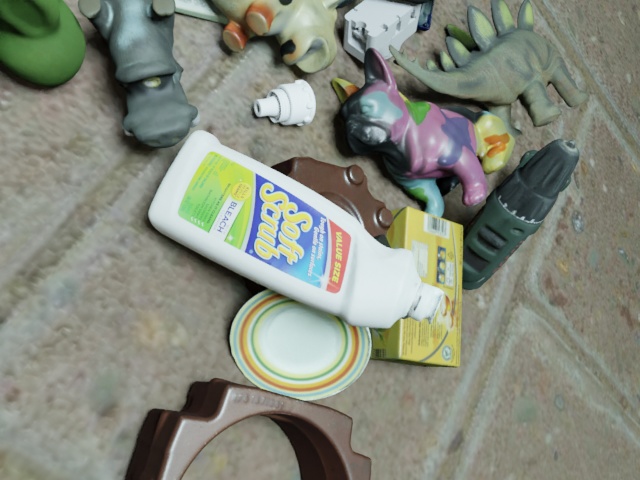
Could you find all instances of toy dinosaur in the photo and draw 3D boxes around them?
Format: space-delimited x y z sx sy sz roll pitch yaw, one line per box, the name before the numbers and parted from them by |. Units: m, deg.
toy dinosaur | 0.263 -0.243 0.775 0.471 0.105 0.198 -27 89 -45

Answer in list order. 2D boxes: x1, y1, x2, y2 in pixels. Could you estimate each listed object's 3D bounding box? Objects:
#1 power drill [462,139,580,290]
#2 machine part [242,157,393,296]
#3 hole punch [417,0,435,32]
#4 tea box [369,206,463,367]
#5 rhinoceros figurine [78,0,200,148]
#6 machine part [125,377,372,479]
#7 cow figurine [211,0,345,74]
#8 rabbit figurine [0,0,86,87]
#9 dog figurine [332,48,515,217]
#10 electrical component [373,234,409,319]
power drill | 0.254 -0.047 0.670 0.086 0.232 0.207 36 37 9
machine part | -0.001 -0.002 0.564 0.179 0.056 0.179 7 78 -33
hole punch | 0.119 -0.352 0.708 0.142 0.092 0.116 9 61 -25
tea box | 0.109 0.057 0.621 0.098 0.068 0.169 17 72 -31
rhinoceros figurine | -0.158 -0.171 0.461 0.073 0.112 0.190 -15 75 -15
machine part | -0.064 0.231 0.454 0.201 0.087 0.201 24 67 -28
cow figurine | -0.053 -0.254 0.550 0.194 0.086 0.127 47 58 -23
rabbit figurine | -0.246 -0.175 0.384 0.170 0.159 0.121 11 63 -49
dog figurine | 0.118 -0.139 0.647 0.219 0.108 0.191 46 59 -16
electrical component | 0.035 0.037 0.510 0.045 0.078 0.102 -39 112 -56
